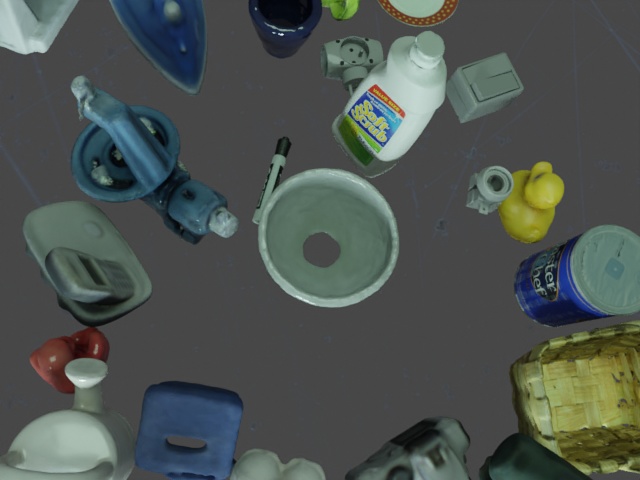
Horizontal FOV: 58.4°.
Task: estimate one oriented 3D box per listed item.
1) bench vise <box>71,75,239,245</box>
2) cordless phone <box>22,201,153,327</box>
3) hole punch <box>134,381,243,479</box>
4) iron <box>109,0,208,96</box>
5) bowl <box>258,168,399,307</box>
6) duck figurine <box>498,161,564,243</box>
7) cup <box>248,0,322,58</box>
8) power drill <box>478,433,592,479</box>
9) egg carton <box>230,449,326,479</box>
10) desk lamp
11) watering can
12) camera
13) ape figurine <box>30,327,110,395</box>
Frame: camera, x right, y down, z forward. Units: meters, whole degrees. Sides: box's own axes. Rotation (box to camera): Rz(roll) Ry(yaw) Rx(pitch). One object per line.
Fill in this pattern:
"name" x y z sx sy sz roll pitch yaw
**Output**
"bench vise" -0.174 -0.089 0.610 0.207 0.219 0.121 18 74 -4
"cordless phone" -0.251 0.013 0.591 0.094 0.185 0.147 -37 84 -15
"hole punch" -0.137 0.206 0.611 0.109 0.091 0.101 10 75 -6
"iron" -0.202 -0.322 0.704 0.119 0.141 0.258 -22 81 -13
"bowl" 0.006 0.002 0.692 0.167 0.074 0.167 2 76 -9
"duck figurine" 0.282 -0.052 0.744 0.077 0.086 0.104 7 75 -7
"cup" -0.055 -0.292 0.745 0.092 0.095 0.118 -27 82 -14
"power drill" 0.260 0.287 0.593 0.229 0.208 0.076 38 74 2
"egg carton" -0.056 0.306 0.610 0.107 0.069 0.150 14 75 -5
"desk lamp" -0.375 -0.300 0.633 0.118 0.213 0.203 23 74 -2
"watering can" -0.240 0.203 0.541 0.101 0.194 0.173 -10 78 -11
"camera" 0.121 0.284 0.628 0.143 0.100 0.137 -28 82 -14
"ape figurine" -0.270 0.125 0.609 0.078 0.092 0.076 5 75 -8
